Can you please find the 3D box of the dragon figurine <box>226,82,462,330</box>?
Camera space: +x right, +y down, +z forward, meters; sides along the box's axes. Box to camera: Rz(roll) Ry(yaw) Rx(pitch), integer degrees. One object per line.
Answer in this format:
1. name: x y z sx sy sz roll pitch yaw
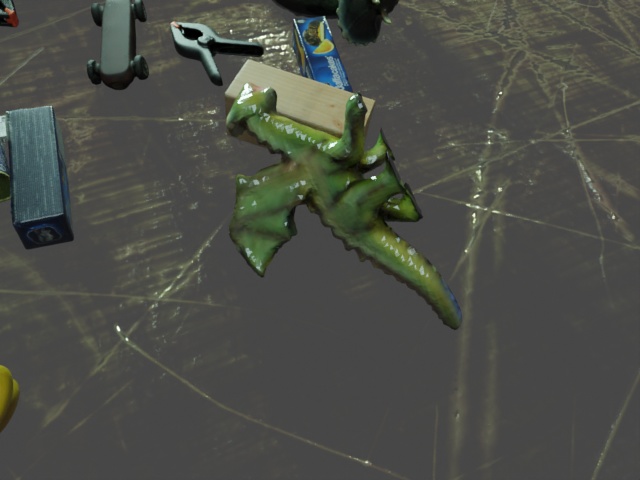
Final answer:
1. dragon figurine: 0.002 -0.034 0.675 0.242 0.411 0.122 -23 -3 9
